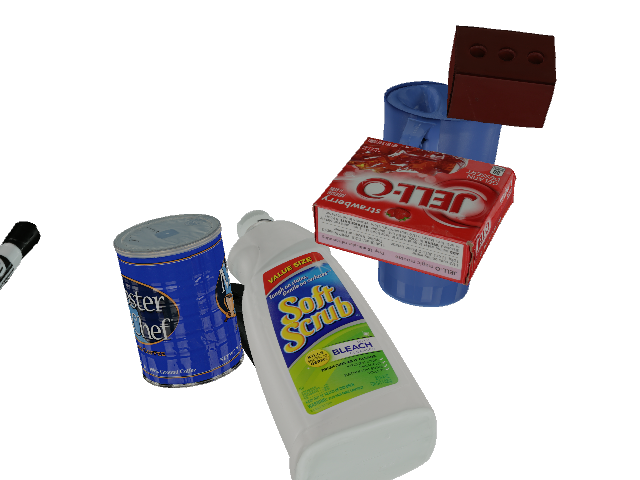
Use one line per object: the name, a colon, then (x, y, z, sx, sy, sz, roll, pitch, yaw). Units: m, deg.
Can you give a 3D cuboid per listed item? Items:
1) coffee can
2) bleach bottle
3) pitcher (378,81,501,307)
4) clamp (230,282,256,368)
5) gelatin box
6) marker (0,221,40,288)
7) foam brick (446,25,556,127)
coffee can: (-0.135, 0.057, 1.032, 0.103, 0.140, 0.103, -8, 19, 3)
bleach bottle: (-0.014, 0.063, 0.760, 0.102, 0.068, 0.251, -16, 42, -15)
pitcher: (0.123, -0.047, 1.203, 0.149, 0.243, 0.145, -6, 27, -19)
clamp: (-0.089, 0.091, 1.228, 0.210, 0.036, 0.164, 14, 27, 24)
gelatin box: (0.051, -0.019, 0.571, 0.089, 0.030, 0.073, 15, 40, 21)
marker: (-0.205, 0.026, 0.655, 0.020, 0.020, 0.121, 0, 35, 17)
foam brick: (0.138, -0.125, 0.819, 0.078, 0.053, 0.051, 6, -37, 2)
